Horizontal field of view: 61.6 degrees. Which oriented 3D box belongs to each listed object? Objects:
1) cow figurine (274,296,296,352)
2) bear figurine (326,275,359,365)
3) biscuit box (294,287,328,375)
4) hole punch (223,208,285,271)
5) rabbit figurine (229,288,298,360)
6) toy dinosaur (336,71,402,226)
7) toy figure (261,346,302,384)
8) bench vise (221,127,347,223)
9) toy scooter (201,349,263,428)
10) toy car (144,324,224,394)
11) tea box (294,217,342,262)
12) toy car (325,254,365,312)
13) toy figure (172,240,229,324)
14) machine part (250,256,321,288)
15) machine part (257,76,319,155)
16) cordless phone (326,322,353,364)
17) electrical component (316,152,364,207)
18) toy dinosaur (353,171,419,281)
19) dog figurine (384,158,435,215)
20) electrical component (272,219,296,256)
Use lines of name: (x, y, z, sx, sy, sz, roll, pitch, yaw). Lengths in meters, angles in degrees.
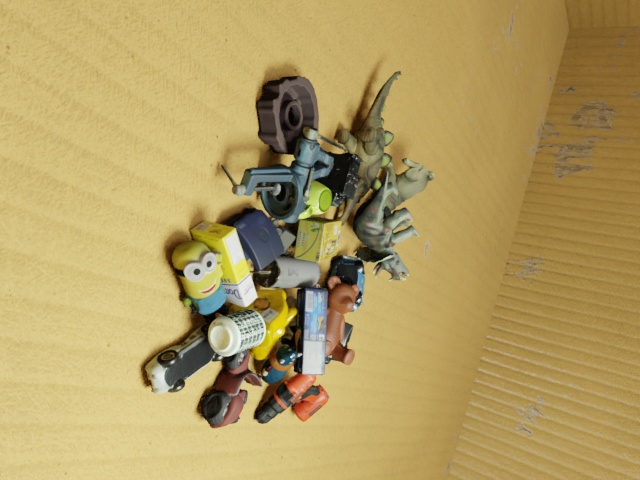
cow figurine: (-0.065, 0.228, 1.330, 0.167, 0.098, 0.068, -66, 151, -17)
bear figurine: (0.049, 0.201, 1.380, 0.120, 0.132, 0.196, 31, 86, -34)
biscuit box: (-0.023, 0.214, 1.272, 0.059, 0.063, 0.202, 6, 80, -20)
hole punch: (-0.141, 0.000, 1.141, 0.142, 0.092, 0.115, -39, 128, -52)
rabbit figurine: (-0.131, 0.195, 1.235, 0.162, 0.122, 0.173, -50, 153, -48)
toy dinosaur: (0.127, -0.248, 1.461, 0.198, 0.105, 0.471, 6, 104, -64)
toy figure: (-0.096, 0.287, 1.256, 0.064, 0.058, 0.154, -46, 173, -44)
bench vise: (-0.078, -0.131, 1.126, 0.240, 0.129, 0.223, -10, 138, -47)
toy scooter: (-0.186, 0.337, 1.210, 0.135, 0.075, 0.184, 47, 57, -53)
toy car: (-0.260, 0.233, 1.082, 0.202, 0.056, 0.073, -32, 120, -49)
tea box: (-0.003, -0.004, 1.330, 0.169, 0.068, 0.098, -8, 107, -73)
toy car: (0.073, 0.128, 1.511, 0.102, 0.109, 0.161, 73, 26, -70)
toy figure: (-0.235, 0.082, 1.049, 0.179, 0.089, 0.082, 82, 30, -43)
machine part: (-0.075, 0.077, 1.281, 0.243, 0.079, 0.079, 9, 93, -57)
machine part: (-0.069, -0.277, 1.197, 0.179, 0.056, 0.179, -22, 117, -52)
cordless phone: (-0.007, 0.260, 1.461, 0.184, 0.089, 0.146, 21, 84, -45)
electrical component: (0.036, -0.151, 1.339, 0.058, 0.115, 0.134, 26, 77, -54)
toy dinosaur: (0.159, -0.035, 1.494, 0.192, 0.131, 0.404, -32, 139, 3)
dog figurine: (0.239, -0.132, 1.603, 0.121, 0.172, 0.190, 40, 60, -41)
electrical component: (-0.093, -0.007, 1.264, 0.078, 0.045, 0.102, -51, 145, 11)
